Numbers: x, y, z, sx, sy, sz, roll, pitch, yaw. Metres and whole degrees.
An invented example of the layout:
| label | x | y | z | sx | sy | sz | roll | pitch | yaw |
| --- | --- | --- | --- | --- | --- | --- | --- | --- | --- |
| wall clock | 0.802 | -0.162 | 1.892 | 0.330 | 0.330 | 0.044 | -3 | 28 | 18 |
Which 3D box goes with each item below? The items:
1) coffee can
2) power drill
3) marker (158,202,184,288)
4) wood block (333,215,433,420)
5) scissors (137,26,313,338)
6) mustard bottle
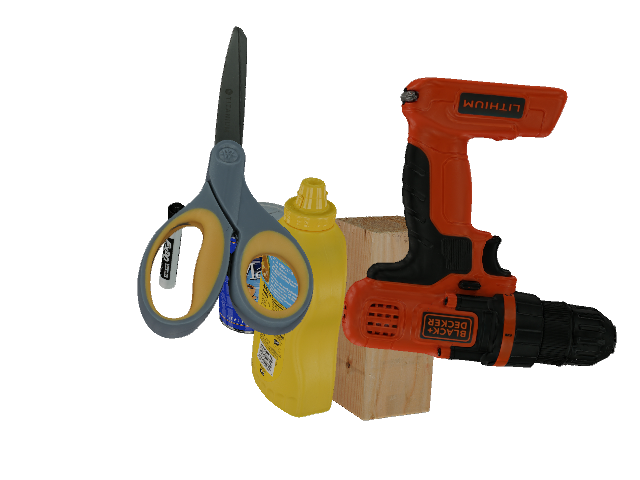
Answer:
| label | x | y | z | sx | sy | sz | roll | pitch | yaw |
| --- | --- | --- | --- | --- | --- | --- | --- | --- | --- |
| coffee can | -0.082 | 0.034 | 1.369 | 0.103 | 0.140 | 0.103 | -1 | 26 | 0 |
| power drill | 0.114 | -0.009 | 0.706 | 0.184 | 0.188 | 0.057 | 6 | 5 | -4 |
| marker | -0.163 | 0.006 | 1.170 | 0.020 | 0.121 | 0.020 | 8 | 43 | -8 |
| wood block | 0.068 | 0.082 | 1.180 | 0.090 | 0.206 | 0.091 | -3 | 13 | -28 |
| scissors | -0.034 | -0.030 | 0.568 | 0.096 | 0.201 | 0.016 | 20 | -33 | 0 |
| mustard bottle | -0.016 | 0.040 | 0.861 | 0.058 | 0.192 | 0.096 | -7 | 30 | -24 |
